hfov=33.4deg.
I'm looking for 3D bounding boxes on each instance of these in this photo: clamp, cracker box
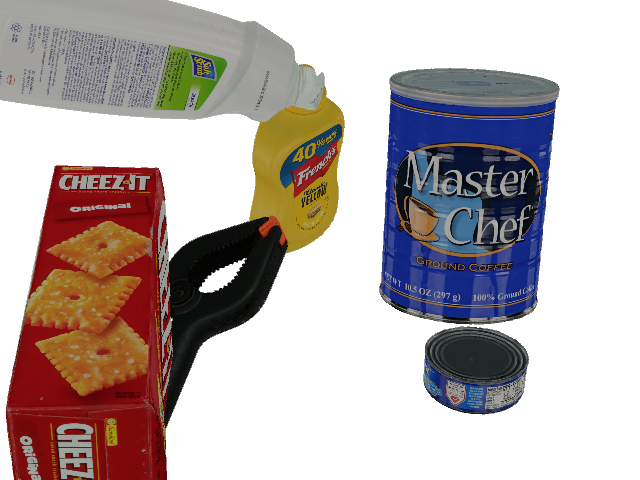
[{"bbox_3d":[-0.117,0.051,0.854,0.165,0.209,0.036,31,-23,36],"label":"clamp"},{"bbox_3d":[-0.118,0.080,0.588,0.072,0.164,0.213,0,33,-6],"label":"cracker box"}]

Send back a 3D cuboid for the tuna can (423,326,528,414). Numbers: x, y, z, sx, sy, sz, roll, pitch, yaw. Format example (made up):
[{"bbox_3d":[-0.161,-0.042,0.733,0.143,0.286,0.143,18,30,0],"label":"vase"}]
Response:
[{"bbox_3d":[0.129,0.108,0.891,0.086,0.034,0.086,1,26,-1],"label":"tuna can"}]

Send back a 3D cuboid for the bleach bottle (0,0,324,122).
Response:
[{"bbox_3d":[-0.123,-0.128,0.780,0.250,0.068,0.103,10,-44,-14],"label":"bleach bottle"}]

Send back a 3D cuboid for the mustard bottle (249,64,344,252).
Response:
[{"bbox_3d":[-0.020,-0.079,0.980,0.096,0.192,0.058,-32,55,-31],"label":"mustard bottle"}]

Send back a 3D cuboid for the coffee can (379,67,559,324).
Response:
[{"bbox_3d":[0.091,-0.031,0.671,0.103,0.140,0.103,2,17,-1],"label":"coffee can"}]
